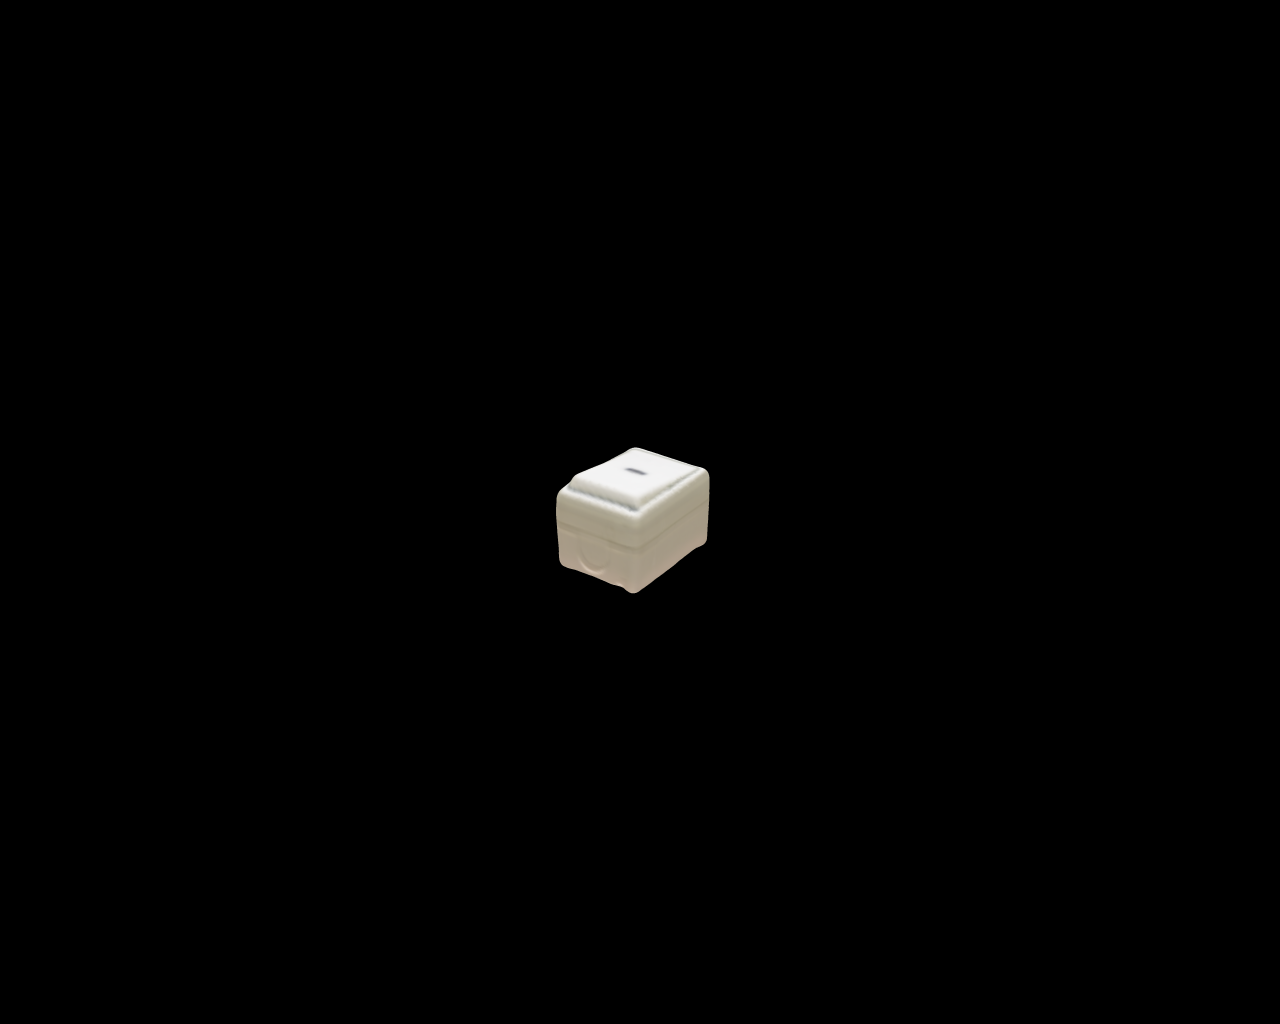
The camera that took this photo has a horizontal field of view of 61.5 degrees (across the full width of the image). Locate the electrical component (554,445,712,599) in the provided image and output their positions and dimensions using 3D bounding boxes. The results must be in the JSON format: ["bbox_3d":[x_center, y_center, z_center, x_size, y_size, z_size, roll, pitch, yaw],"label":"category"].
[{"bbox_3d":[0.001,-0.003,0.650,0.062,0.061,0.096,20,35,31],"label":"electrical component"}]
